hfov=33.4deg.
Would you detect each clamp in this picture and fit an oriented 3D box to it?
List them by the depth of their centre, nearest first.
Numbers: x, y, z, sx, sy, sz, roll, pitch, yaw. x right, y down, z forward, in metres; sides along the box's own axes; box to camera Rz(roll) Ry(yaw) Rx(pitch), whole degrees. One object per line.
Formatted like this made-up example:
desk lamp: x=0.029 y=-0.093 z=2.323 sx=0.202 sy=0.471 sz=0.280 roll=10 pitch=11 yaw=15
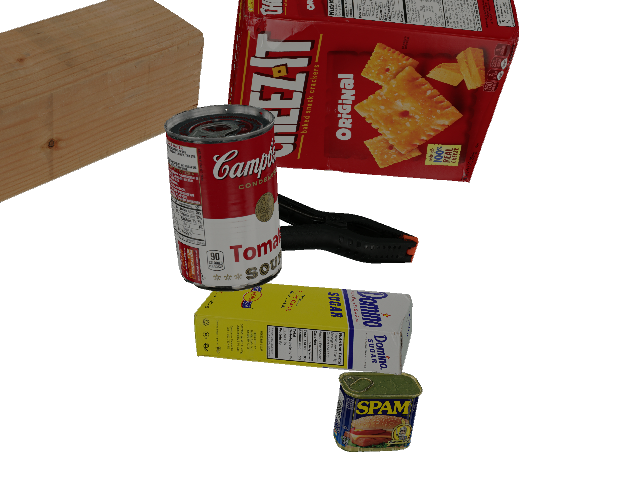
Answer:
clamp: x=0.008 y=-0.007 z=1.195 sx=0.210 sy=0.036 sz=0.164 roll=15 pitch=21 yaw=-5

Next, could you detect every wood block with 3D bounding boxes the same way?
wood block: x=-0.202 y=-0.121 z=0.866 sx=0.090 sy=0.091 sz=0.205 roll=36 pitch=45 yaw=26

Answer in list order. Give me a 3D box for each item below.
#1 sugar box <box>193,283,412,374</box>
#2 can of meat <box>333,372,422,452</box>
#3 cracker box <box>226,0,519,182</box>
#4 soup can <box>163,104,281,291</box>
sugar box: x=-0.012 y=0.072 z=0.917 sx=0.176 sy=0.048 sz=0.093 roll=1 pitch=18 yaw=10
can of meat: x=0.069 y=0.215 z=1.333 sx=0.102 sy=0.084 sz=0.057 roll=2 pitch=22 yaw=-14
cracker box: x=0.036 y=-0.129 z=0.864 sx=0.213 sy=0.072 sz=0.164 roll=4 pitch=-39 yaw=-7
soup can: x=-0.060 y=-0.027 z=0.672 sx=0.068 sy=0.102 sz=0.068 roll=-2 pitch=23 yaw=1
